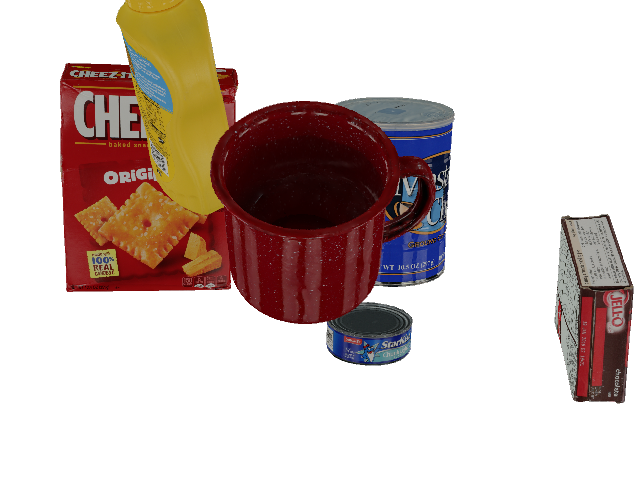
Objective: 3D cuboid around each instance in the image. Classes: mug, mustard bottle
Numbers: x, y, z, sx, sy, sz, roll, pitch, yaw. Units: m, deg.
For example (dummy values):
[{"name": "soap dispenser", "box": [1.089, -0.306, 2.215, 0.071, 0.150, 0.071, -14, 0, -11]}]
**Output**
[{"name": "mug", "box": [0.003, -0.014, 0.553, 0.117, 0.093, 0.081, -14, -38, -13]}, {"name": "mustard bottle", "box": [-0.103, -0.116, 0.750, 0.058, 0.191, 0.096, -24, 45, -17]}]

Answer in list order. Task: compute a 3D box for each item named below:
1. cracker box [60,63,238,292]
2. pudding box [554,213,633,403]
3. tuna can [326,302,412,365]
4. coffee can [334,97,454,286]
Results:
[{"name": "cracker box", "box": [-0.165, -0.057, 1.031, 0.164, 0.214, 0.072, 1, 23, -8]}, {"name": "pudding box", "box": [0.188, 0.045, 0.740, 0.039, 0.090, 0.113, -1, 27, 4]}, {"name": "tuna can", "box": [0.048, 0.093, 1.064, 0.086, 0.034, 0.086, 1, 18, -1]}, {"name": "coffee can", "box": [0.059, -0.044, 0.912, 0.103, 0.140, 0.103, 1, 19, -1]}]
